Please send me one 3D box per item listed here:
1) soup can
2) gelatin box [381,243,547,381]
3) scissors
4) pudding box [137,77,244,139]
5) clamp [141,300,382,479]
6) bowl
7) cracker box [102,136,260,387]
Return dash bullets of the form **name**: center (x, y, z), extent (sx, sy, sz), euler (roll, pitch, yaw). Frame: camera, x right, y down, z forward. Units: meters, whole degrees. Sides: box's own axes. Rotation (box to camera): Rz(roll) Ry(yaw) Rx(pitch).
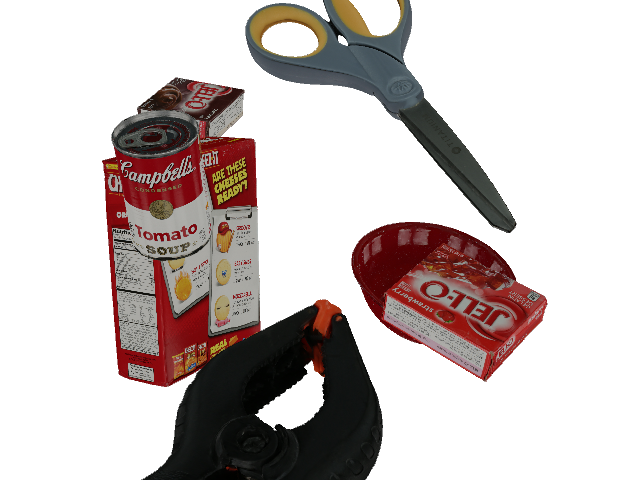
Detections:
- **soup can**: center (-0.125, -0.043, 0.850), extent (0.068, 0.102, 0.068), euler (-2, 37, 1)
- **gelatin box**: center (0.099, 0.047, 0.735), extent (0.089, 0.030, 0.073), euler (30, 46, 27)
- **scissors**: center (0.019, -0.069, 0.514), extent (0.096, 0.202, 0.016), euler (-14, -40, 1)
- **pudding box**: center (-0.149, -0.150, 1.244), extent (0.090, 0.039, 0.113), euler (11, 32, 13)
- **clamp**: center (-0.017, 0.092, 0.387), extent (0.120, 0.039, 0.171), euler (25, 49, 17)
- **bowl**: center (0.105, 0.051, 1.028), extent (0.162, 0.055, 0.162), euler (7, 36, -5)
- **cracker box**: center (-0.132, 0.015, 1.045), extent (0.072, 0.214, 0.163), euler (6, 15, 30)
